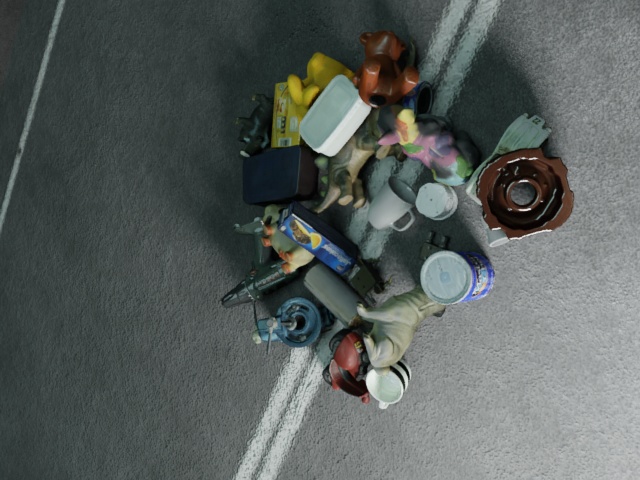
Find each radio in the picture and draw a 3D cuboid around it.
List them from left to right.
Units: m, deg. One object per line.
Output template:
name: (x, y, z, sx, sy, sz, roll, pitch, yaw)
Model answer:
radio: (-0.104, -0.159, 1.375, 0.230, 0.073, 0.131, -5, 83, 46)

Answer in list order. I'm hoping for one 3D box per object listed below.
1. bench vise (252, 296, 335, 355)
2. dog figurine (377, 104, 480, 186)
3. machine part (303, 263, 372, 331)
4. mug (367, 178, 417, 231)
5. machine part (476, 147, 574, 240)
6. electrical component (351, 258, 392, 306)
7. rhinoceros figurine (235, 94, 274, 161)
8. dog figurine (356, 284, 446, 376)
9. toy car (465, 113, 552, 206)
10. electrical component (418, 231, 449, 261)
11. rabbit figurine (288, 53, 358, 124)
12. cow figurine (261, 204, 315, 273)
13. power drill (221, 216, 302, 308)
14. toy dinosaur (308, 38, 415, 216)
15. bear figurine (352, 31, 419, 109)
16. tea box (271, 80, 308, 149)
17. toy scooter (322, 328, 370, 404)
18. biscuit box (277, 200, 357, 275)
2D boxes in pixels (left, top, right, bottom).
bench vise: (-0.089, 0.201, 1.281, 0.224, 0.240, 0.129, -6, 80, 19)
dog figurine: (0.211, -0.197, 1.085, 0.108, 0.219, 0.192, -50, 61, 27)
machine part: (0.041, 0.133, 1.278, 0.243, 0.079, 0.079, 42, 111, 30)
mug: (0.163, -0.066, 1.204, 0.109, 0.081, 0.107, 54, 128, 17)
machine part: (0.382, -0.089, 1.014, 0.179, 0.056, 0.179, 3, 103, 11)
electrical component: (0.118, 0.091, 1.245, 0.102, 0.045, 0.078, 51, 129, 27)
rhinoceros figurine: (-0.165, -0.301, 1.453, 0.112, 0.073, 0.190, 39, 109, 19)
dog figurine: (0.186, 0.182, 1.129, 0.191, 0.121, 0.172, -13, 83, 7)
toy car: (0.372, -0.157, 1.066, 0.074, 0.056, 0.201, 46, 113, 28)
electrical component: (0.246, 0.031, 1.169, 0.063, 0.021, 0.094, 22, 101, 35)
rabbit figurine: (-0.003, -0.344, 1.279, 0.122, 0.162, 0.173, 30, 102, 23)
cow figurine: (-0.078, -0.019, 1.326, 0.195, 0.127, 0.085, 51, 143, 32)
power drill: (-0.172, 0.052, 1.401, 0.232, 0.086, 0.207, -19, 65, 12)
toy dinosaur: (0.101, -0.239, 1.237, 0.471, 0.105, 0.199, -50, 57, 12)
bear figurine: (0.139, -0.377, 1.122, 0.132, 0.120, 0.196, 123, 159, -67)
tea box: (-0.065, -0.315, 1.378, 0.098, 0.068, 0.169, 7, 91, 35)
toy scooter: (0.074, 0.299, 1.234, 0.135, 0.075, 0.183, 40, 133, 33)
biscuit box: (-0.003, -0.004, 1.248, 0.059, 0.202, 0.063, -43, 23, 28)
